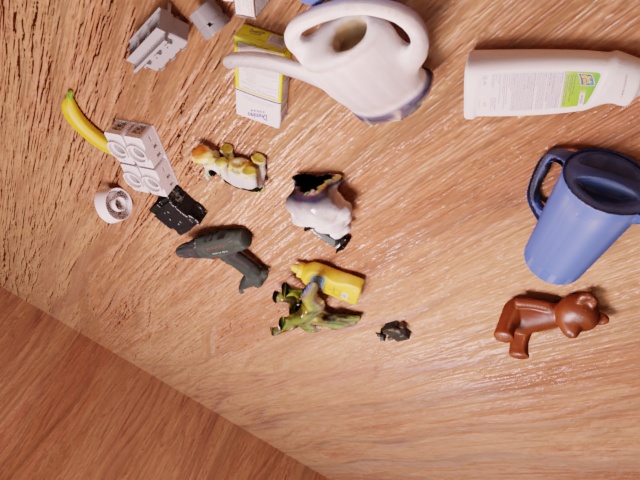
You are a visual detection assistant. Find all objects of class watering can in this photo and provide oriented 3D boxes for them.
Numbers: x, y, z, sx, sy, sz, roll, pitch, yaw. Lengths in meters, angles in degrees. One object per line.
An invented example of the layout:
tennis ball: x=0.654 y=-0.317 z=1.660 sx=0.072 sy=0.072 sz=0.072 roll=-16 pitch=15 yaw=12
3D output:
watering can: x=0.025 y=-0.266 z=0.793 sx=0.347 sy=0.105 sz=0.221 roll=1 pitch=158 yaw=43

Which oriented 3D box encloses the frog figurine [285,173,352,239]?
frog figurine: x=0.003 y=-0.055 z=1.095 sx=0.137 sy=0.125 sz=0.156 roll=-10 pitch=122 yaw=13

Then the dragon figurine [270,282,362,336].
dragon figurine: x=0.002 y=0.196 z=1.426 sx=0.242 sy=0.124 sz=0.404 roll=9 pitch=157 yaw=-22
